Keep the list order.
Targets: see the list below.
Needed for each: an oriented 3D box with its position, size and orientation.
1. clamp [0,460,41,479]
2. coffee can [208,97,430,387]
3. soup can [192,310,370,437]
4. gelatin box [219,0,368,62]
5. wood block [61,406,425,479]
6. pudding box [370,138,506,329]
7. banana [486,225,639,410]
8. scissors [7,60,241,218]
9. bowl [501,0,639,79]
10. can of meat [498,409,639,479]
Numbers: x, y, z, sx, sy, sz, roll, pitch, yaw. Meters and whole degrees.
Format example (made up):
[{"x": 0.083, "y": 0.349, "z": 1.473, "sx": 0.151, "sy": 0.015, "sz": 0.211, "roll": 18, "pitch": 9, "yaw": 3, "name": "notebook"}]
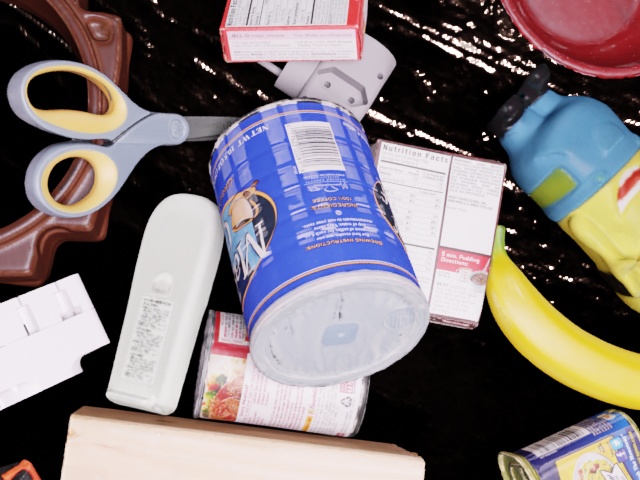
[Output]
[{"x": -0.245, "y": 0.187, "z": 0.630, "sx": 0.171, "sy": 0.120, "sz": 0.039, "roll": -35, "pitch": 125, "yaw": -28, "name": "clamp"}, {"x": -0.004, "y": 0.001, "z": 0.631, "sx": 0.102, "sy": 0.103, "sz": 0.140, "roll": -10, "pitch": 52, "yaw": -8, "name": "coffee can"}, {"x": -0.025, "y": 0.084, "z": 0.669, "sx": 0.102, "sy": 0.068, "sz": 0.068, "roll": 9, "pitch": 84, "yaw": -7, "name": "soup can"}, {"x": -0.015, "y": -0.146, "z": 0.681, "sx": 0.089, "sy": 0.030, "sz": 0.073, "roll": 0, "pitch": 48, "yaw": 8, "name": "gelatin box"}, {"x": -0.051, "y": 0.160, "z": 0.648, "sx": 0.206, "sy": 0.091, "sz": 0.090, "roll": 9, "pitch": 84, "yaw": -7, "name": "wood block"}, {"x": 0.068, "y": -0.004, "z": 0.704, "sx": 0.090, "sy": 0.039, "sz": 0.113, "roll": 11, "pitch": 82, "yaw": -6, "name": "pudding box"}, {"x": 0.183, "y": 0.069, "z": 0.713, "sx": 0.198, "sy": 0.037, "sz": 0.069, "roll": 34, "pitch": 83, "yaw": -4, "name": "banana"}, {"x": -0.099, "y": -0.049, "z": 0.638, "sx": 0.201, "sy": 0.016, "sz": 0.096, "roll": 16, "pitch": 82, "yaw": -46, "name": "scissors"}, {"x": 0.187, "y": -0.183, "z": 0.725, "sx": 0.162, "sy": 0.055, "sz": 0.162, "roll": 1, "pitch": 85, "yaw": -7, "name": "bowl"}, {"x": 0.176, "y": 0.171, "z": 0.695, "sx": 0.084, "sy": 0.057, "sz": 0.102, "roll": -22, "pitch": 89, "yaw": -11, "name": "can of meat"}]
